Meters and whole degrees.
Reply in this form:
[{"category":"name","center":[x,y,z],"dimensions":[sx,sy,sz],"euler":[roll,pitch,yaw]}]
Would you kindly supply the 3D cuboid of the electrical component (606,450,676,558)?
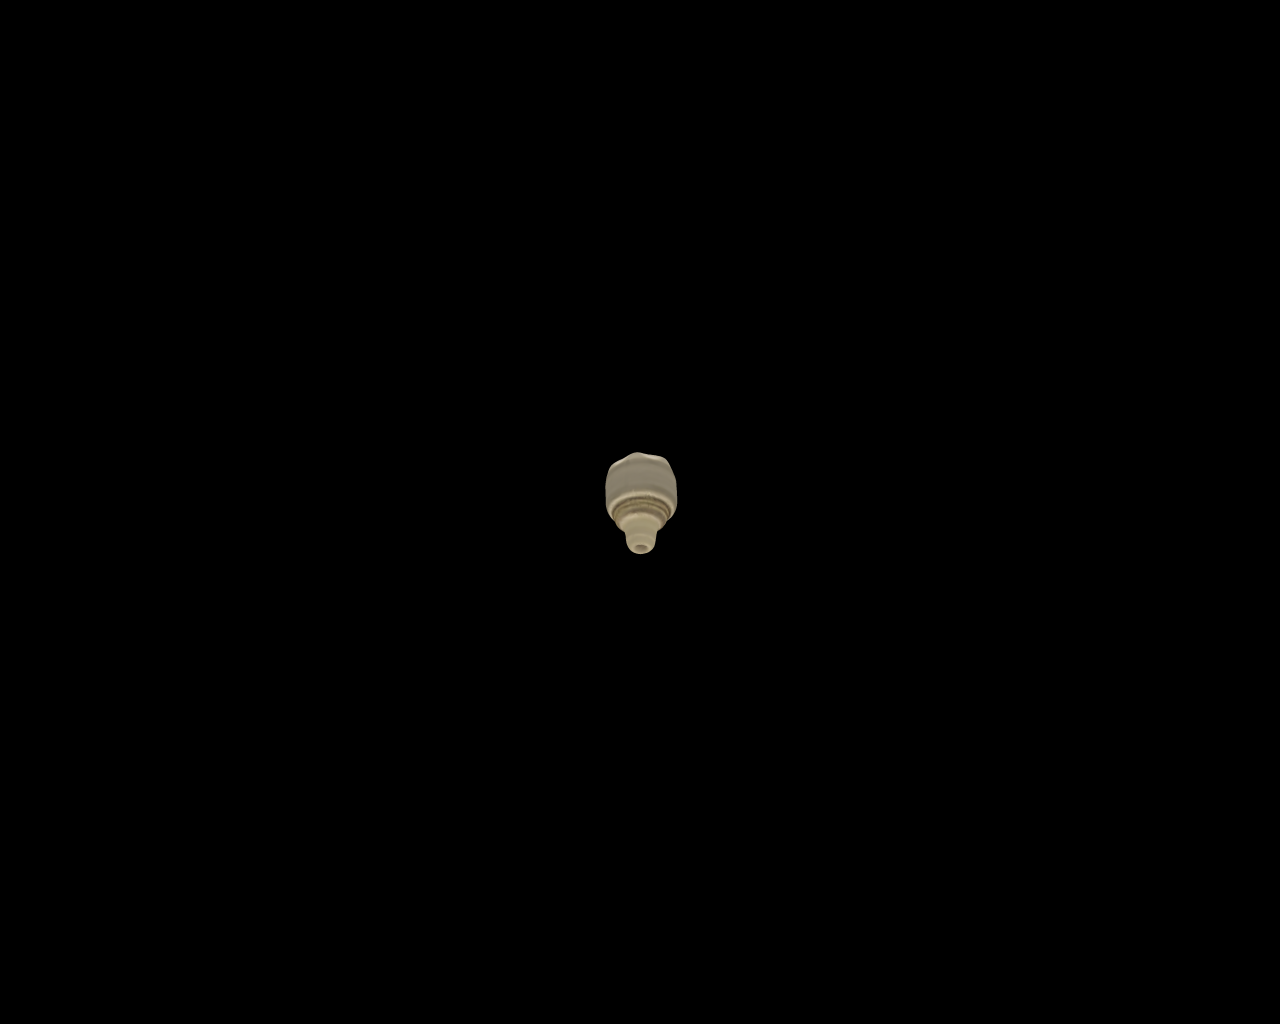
[{"category":"electrical component","center":[0.001,-0.003,0.650],"dimensions":[0.043,0.062,0.043],"euler":[0,-36,0]}]
